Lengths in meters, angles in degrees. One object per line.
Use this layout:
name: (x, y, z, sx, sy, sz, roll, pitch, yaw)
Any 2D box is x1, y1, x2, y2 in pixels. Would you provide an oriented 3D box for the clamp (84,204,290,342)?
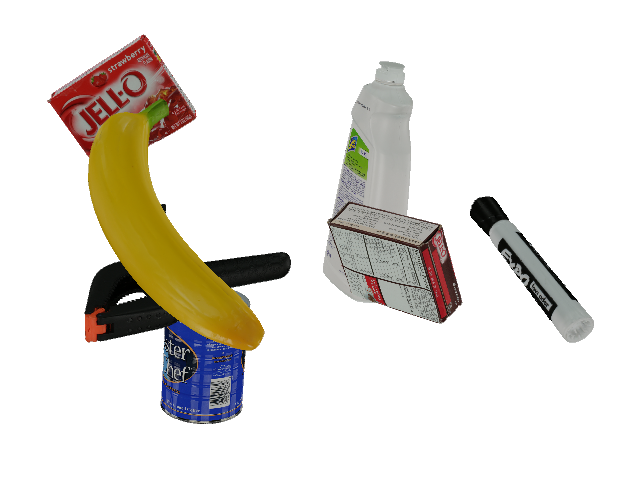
clamp: (-0.152, 0.030, 0.995, 0.165, 0.036, 0.209, 25, 36, 30)

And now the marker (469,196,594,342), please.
marker: (0.120, 0.013, 0.624, 0.020, 0.020, 0.121, 0, 37, -26)

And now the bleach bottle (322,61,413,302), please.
bleach bottle: (0.061, -0.066, 1.159, 0.068, 0.251, 0.103, -2, 23, -28)

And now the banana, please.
banana: (-0.097, -0.013, 0.642, 0.069, 0.198, 0.037, -16, -31, -15)

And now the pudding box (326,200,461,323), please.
pudding box: (0.067, 0.019, 0.965, 0.114, 0.090, 0.039, 15, 45, 40)

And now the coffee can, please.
coffee can: (-0.141, 0.138, 1.304, 0.103, 0.140, 0.103, 5, 18, -2)

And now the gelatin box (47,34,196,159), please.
gelatin box: (-0.151, -0.103, 0.820, 0.089, 0.073, 0.030, -32, 19, 5)
